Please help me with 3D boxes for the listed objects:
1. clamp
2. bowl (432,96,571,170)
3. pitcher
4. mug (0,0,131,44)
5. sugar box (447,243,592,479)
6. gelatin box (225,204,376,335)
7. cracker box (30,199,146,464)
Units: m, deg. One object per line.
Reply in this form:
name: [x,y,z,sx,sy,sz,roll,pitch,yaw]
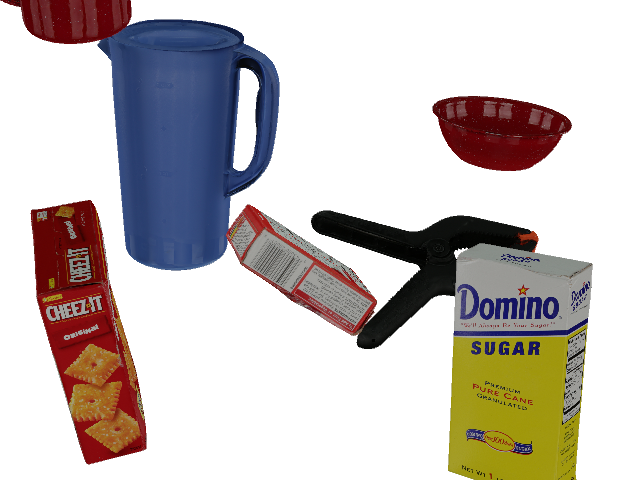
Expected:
clamp: [0.106,0.028,0.992,0.210,0.164,0.036,-4,-43,-8]
bowl: [0.208,-0.122,1.246,0.162,0.055,0.162,4,23,-2]
pitcher: [-0.136,-0.096,1.085,0.144,0.243,0.149,-11,28,-29]
mug: [-0.196,-0.198,0.789,0.117,0.081,0.093,2,36,1]
sugar box: [0.145,0.097,0.787,0.093,0.176,0.048,11,21,36]
gelatin box: [-0.013,0.018,0.670,0.089,0.030,0.073,34,5,-17]
cracker box: [-0.235,0.091,1.084,0.072,0.214,0.164,-12,33,-10]
